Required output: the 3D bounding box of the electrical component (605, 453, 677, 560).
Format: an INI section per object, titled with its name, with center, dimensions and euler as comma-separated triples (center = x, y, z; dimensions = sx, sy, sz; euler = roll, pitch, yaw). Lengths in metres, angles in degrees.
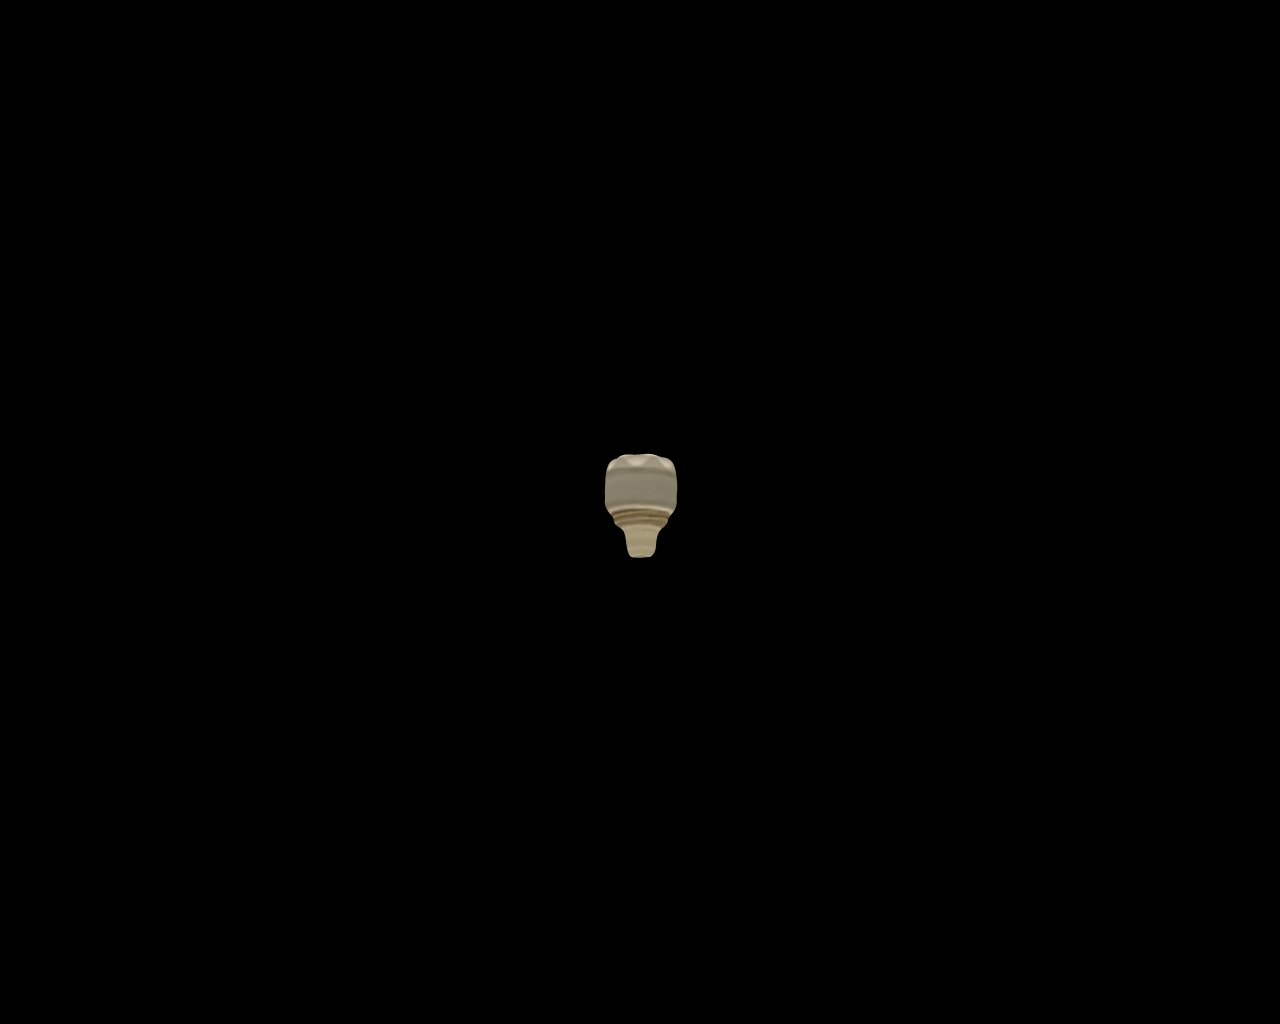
[electrical component]
center = 0.001, -0.003, 0.650
dimensions = 0.043, 0.062, 0.043
euler = 0, -9, 0
